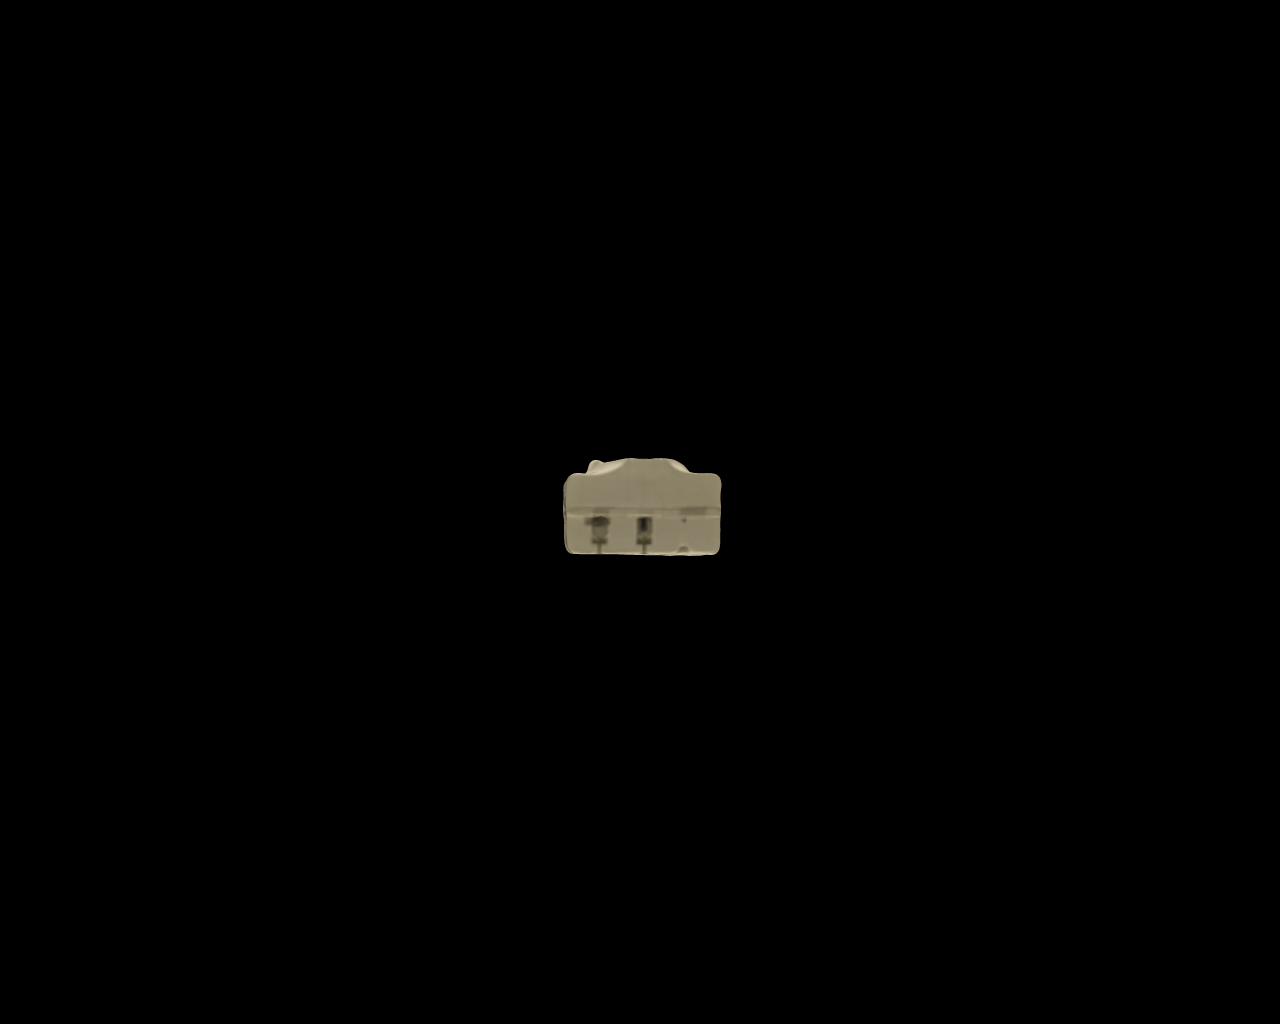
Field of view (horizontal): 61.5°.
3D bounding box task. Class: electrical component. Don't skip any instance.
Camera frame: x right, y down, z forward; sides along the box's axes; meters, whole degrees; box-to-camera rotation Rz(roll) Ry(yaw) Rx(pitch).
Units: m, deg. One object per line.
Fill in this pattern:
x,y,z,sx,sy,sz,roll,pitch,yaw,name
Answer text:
0.001,-0.003,0.650,0.089,0.055,0.050,0,-4,-7,electrical component
